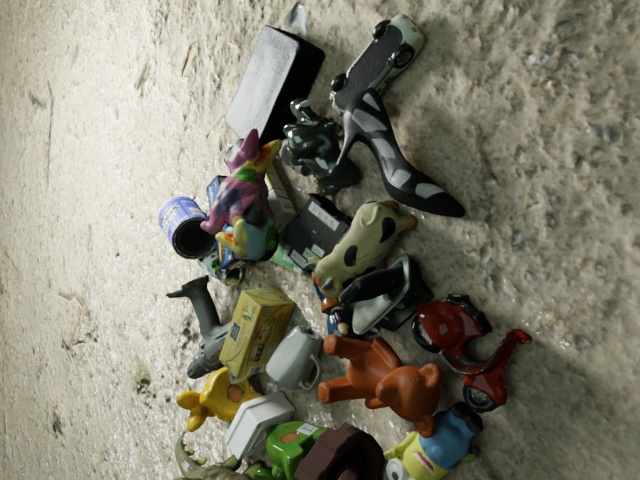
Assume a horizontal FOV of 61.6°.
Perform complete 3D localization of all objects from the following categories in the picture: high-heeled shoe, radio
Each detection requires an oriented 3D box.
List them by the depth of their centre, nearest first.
[{"bbox_3d":[0.140,-0.141,0.858,0.249,0.086,0.145,28,86,13],"label":"high-heeled shoe"},{"bbox_3d":[-0.096,-0.299,1.074,0.131,0.073,0.229,45,117,34],"label":"radio"}]

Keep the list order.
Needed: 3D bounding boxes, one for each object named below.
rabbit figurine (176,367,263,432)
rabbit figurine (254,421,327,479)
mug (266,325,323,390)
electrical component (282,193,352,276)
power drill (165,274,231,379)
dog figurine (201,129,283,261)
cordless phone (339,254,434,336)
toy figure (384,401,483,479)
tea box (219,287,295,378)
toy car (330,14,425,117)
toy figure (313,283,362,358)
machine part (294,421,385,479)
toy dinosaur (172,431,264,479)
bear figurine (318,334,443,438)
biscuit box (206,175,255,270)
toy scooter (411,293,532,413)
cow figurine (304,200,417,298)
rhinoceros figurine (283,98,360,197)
[{"bbox_3d":[-0.219,0.347,1.155,0.122,0.162,0.173,63,146,8],"label":"rabbit figurine"},{"bbox_3d":[-0.050,0.440,1.007,0.159,0.121,0.170,-2,104,36],"label":"rabbit figurine"},{"bbox_3d":[-0.038,0.224,1.018,0.110,0.080,0.107,35,104,40],"label":"mug"},{"bbox_3d":[-0.002,-0.003,0.986,0.115,0.058,0.134,43,114,28],"label":"electrical component"},{"bbox_3d":[-0.268,0.194,1.210,0.232,0.086,0.207,-31,79,35],"label":"power drill"},{"bbox_3d":[-0.125,-0.091,1.006,0.192,0.108,0.219,31,102,38],"label":"dog figurine"},{"bbox_3d":[0.077,0.096,0.839,0.146,0.184,0.089,-48,64,32],"label":"cordless phone"},{"bbox_3d":[0.177,0.322,0.819,0.180,0.089,0.082,-54,43,19],"label":"toy figure"},{"bbox_3d":[-0.128,0.185,1.087,0.068,0.098,0.169,34,111,37],"label":"tea box"},{"bbox_3d":[0.091,-0.287,0.913,0.201,0.056,0.073,-45,67,35],"label":"toy car"},{"bbox_3d":[0.030,0.134,0.966,0.064,0.058,0.154,-38,66,50],"label":"toy figure"},{"bbox_3d":[0.032,0.392,0.889,0.056,0.179,0.179,16,101,45],"label":"machine part"},{"bbox_3d":[-0.198,0.513,1.084,0.472,0.198,0.105,20,105,41],"label":"toy dinosaur"},{"bbox_3d":[0.093,0.224,0.835,0.196,0.132,0.120,-164,81,-68],"label":"bear figurine"},{"bbox_3d":[-0.193,-0.039,1.157,0.063,0.059,0.202,-36,61,45],"label":"biscuit box"},{"bbox_3d":[0.224,0.144,0.777,0.184,0.075,0.135,54,124,25],"label":"toy scooter"},{"bbox_3d":[0.059,0.021,0.894,0.086,0.127,0.194,51,120,33],"label":"cow figurine"},{"bbox_3d":[-0.003,-0.170,0.965,0.112,0.073,0.190,-32,77,-2],"label":"rhinoceros figurine"}]
